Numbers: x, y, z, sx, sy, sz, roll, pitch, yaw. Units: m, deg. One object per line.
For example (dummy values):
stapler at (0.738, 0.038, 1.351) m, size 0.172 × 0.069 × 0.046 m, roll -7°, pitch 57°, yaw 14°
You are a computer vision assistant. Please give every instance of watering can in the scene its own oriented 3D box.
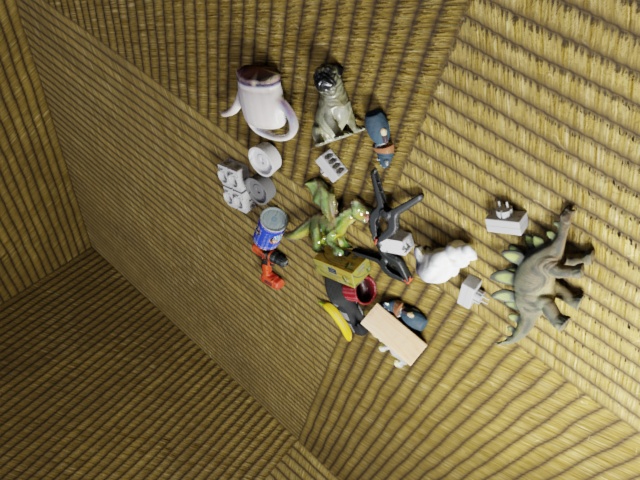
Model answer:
watering can at (-0.200, -0.412, 1.526) m, size 0.350 × 0.105 × 0.219 m, roll 25°, pitch 138°, yaw 34°

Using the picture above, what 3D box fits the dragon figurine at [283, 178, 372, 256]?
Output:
dragon figurine at (0.005, -0.083, 1.644) m, size 0.411 × 0.123 × 0.239 m, roll 11°, pitch 112°, yaw 41°

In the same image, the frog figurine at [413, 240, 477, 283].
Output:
frog figurine at (0.337, 0.060, 1.360) m, size 0.159 × 0.124 × 0.135 m, roll 4°, pitch 159°, yaw 36°
